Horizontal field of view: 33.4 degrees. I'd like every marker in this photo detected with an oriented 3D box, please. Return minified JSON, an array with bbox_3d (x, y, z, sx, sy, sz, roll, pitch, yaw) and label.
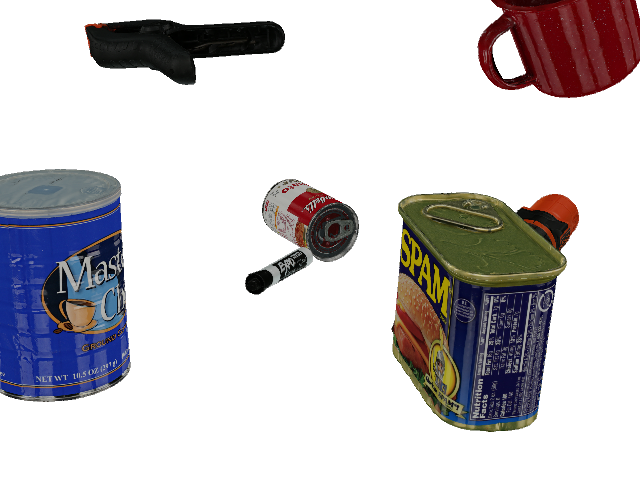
[{"bbox_3d":[-0.036,0.026,0.949,0.020,0.020,0.121,0,11,21],"label":"marker"}]

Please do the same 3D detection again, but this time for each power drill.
[{"bbox_3d":[0.185,0.061,1.012,0.057,0.188,0.184,23,30,22],"label":"power drill"}]

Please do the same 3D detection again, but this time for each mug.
[{"bbox_3d":[0.158,-0.143,0.710,0.117,0.081,0.093,-35,39,-5],"label":"mug"}]

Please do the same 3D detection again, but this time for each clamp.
[{"bbox_3d":[-0.116,-0.158,0.854,0.172,0.039,0.120,20,28,41],"label":"clamp"}]

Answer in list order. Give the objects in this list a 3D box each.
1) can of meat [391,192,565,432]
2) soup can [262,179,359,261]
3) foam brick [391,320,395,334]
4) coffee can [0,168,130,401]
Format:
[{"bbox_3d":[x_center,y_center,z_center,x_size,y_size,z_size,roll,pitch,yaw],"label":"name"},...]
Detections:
[{"bbox_3d":[0.072,0.033,0.522,0.057,0.084,0.102,-4,24,-14],"label":"can of meat"},{"bbox_3d":[-0.013,-0.024,1.201,0.068,0.068,0.102,0,18,-34],"label":"soup can"},{"bbox_3d":[0.093,0.061,0.792,0.051,0.053,0.078,-10,-34,-20],"label":"foam brick"},{"bbox_3d":[-0.191,0.029,0.761,0.103,0.140,0.103,0,18,0],"label":"coffee can"}]
